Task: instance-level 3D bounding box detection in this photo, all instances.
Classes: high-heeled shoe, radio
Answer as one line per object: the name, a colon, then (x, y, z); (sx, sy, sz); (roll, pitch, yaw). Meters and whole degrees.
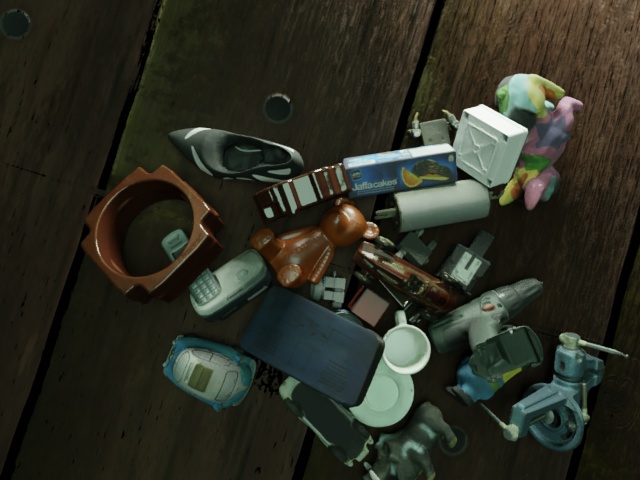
high-heeled shoe: (-0.151, -0.152, 0.930); (0.249, 0.145, 0.086); (14, 86, -5)
radio: (-0.011, 0.179, 0.928); (0.230, 0.073, 0.131); (24, 83, 18)

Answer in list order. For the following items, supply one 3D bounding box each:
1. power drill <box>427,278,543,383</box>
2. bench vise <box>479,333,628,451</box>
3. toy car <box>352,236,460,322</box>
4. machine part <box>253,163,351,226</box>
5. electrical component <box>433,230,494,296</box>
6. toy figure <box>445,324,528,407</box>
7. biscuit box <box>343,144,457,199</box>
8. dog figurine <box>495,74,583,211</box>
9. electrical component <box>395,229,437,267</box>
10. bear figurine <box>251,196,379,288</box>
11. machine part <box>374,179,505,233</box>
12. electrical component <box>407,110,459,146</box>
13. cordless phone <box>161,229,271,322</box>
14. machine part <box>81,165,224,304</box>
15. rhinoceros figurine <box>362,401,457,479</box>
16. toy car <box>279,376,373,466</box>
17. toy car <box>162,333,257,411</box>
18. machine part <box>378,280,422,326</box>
power drill: (0.305, 0.145, 0.922); (0.232, 0.207, 0.086); (-25, 107, 7)
bench vise: (0.407, 0.281, 0.943); (0.240, 0.129, 0.223); (-9, 116, -33)
toy car: (0.152, 0.068, 0.944); (0.202, 0.053, 0.089); (30, 102, -11)
machine part: (-0.030, -0.078, 0.927); (0.179, 0.179, 0.056); (-21, 93, -4)
electrical component: (0.274, 0.037, 1.002); (0.075, 0.048, 0.119); (30, 86, -3)
toy figure: (0.315, 0.232, 0.983); (0.180, 0.082, 0.089); (-44, 111, -12)
biscuit box: (0.143, -0.126, 0.978); (0.203, 0.059, 0.062); (-9, 114, 1)
dog figurine: (0.377, -0.167, 0.980); (0.191, 0.109, 0.219); (18, 91, -27)
electrical component: (0.175, 0.020, 0.992); (0.063, 0.021, 0.094); (46, 57, -1)
bear figurine: (-0.001, -0.002, 0.946); (0.196, 0.131, 0.120); (-36, 69, 1)
machine part: (0.219, -0.064, 0.987); (0.243, 0.079, 0.079); (-11, 89, -5)
electrical component: (0.211, -0.199, 1.006); (0.102, 0.045, 0.078); (-6, 87, -4)
cordless phone: (-0.185, 0.040, 0.958); (0.146, 0.088, 0.184); (-35, 79, -4)
machine part: (-0.281, -0.008, 0.916); (0.201, 0.087, 0.201); (41, 81, 20)
rhinoceros figurine: (0.158, 0.381, 0.970); (0.112, 0.073, 0.190); (43, 85, -3)
toy car: (0.012, 0.319, 0.971); (0.073, 0.056, 0.201); (-44, 92, -11)
toy car: (-0.195, 0.229, 0.936); (0.162, 0.103, 0.109); (25, 86, -5)
machine part: (0.150, 0.090, 0.997); (0.084, 0.039, 0.139); (-41, 93, 1)
